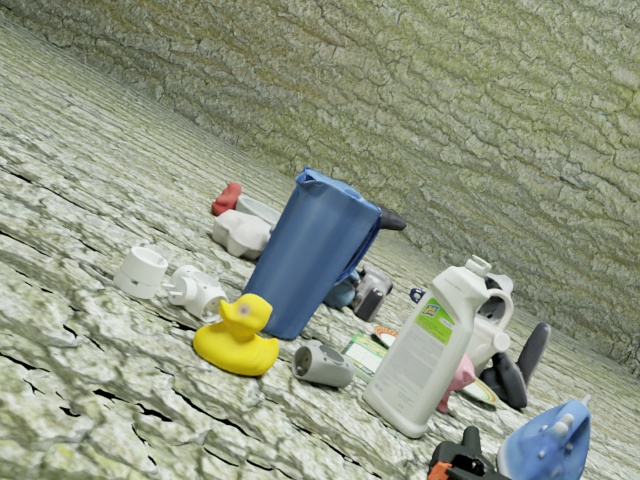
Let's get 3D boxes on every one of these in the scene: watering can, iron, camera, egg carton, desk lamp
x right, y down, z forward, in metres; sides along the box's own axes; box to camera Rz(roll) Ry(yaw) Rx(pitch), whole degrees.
[{"bbox_3d":[0.346,0.197,1.219,0.101,0.194,0.172,24,11,-35],"label":"watering can"},{"bbox_3d":[0.352,0.300,0.856,0.118,0.141,0.259,35,11,29],"label":"iron"},{"bbox_3d":[0.082,0.093,1.242,0.137,0.101,0.143,31,9,3],"label":"camera"},{"bbox_3d":[-0.144,-0.006,1.164,0.107,0.069,0.151,35,11,29],"label":"egg carton"},{"bbox_3d":[0.389,0.177,1.396,0.117,0.213,0.204,35,10,25],"label":"desk lamp"}]

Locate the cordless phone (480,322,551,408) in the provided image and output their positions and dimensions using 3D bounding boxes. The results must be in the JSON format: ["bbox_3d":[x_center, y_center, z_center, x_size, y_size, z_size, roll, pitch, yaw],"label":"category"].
[{"bbox_3d":[0.430,0.251,1.222,0.094,0.185,0.147,30,9,-3],"label":"cordless phone"}]

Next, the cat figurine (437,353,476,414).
[{"bbox_3d":[0.210,0.215,0.941,0.067,0.117,0.128,30,9,0],"label":"cat figurine"}]

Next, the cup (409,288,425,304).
[{"bbox_3d":[0.246,0.175,1.334,0.117,0.095,0.092,32,9,8],"label":"cup"}]

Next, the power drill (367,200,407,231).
[{"bbox_3d":[0.078,-0.014,1.458,0.230,0.208,0.075,29,9,-10],"label":"power drill"}]

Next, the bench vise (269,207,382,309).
[{"bbox_3d":[0.015,0.008,1.111,0.208,0.219,0.121,25,11,-31],"label":"bench vise"}]

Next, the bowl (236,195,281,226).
[{"bbox_3d":[-0.130,-0.031,1.321,0.167,0.074,0.167,29,9,-5],"label":"bowl"}]

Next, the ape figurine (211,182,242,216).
[{"bbox_3d":[-0.213,-0.094,1.343,0.076,0.092,0.078,35,11,28],"label":"ape figurine"}]

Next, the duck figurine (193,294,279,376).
[{"bbox_3d":[-0.088,0.108,0.687,0.105,0.086,0.077,25,10,-27],"label":"duck figurine"}]
